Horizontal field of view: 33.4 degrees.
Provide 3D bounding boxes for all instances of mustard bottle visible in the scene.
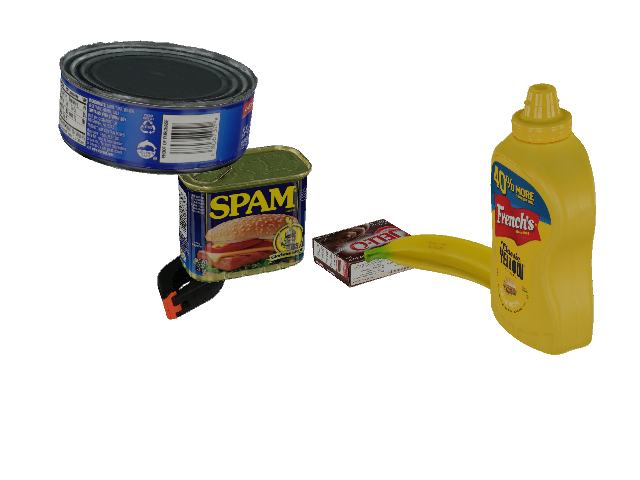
[{"bbox_3d":[0.159,-0.019,0.768,0.058,0.192,0.096,-14,29,-16],"label":"mustard bottle"}]

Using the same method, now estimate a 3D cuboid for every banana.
[{"bbox_3d":[0.140,0.028,1.028,0.198,0.037,0.069,14,42,36],"label":"banana"}]

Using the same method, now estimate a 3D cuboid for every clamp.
[{"bbox_3d":[-0.129,0.027,1.242,0.120,0.039,0.171,-6,37,19],"label":"clamp"}]

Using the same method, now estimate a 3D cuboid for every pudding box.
[{"bbox_3d":[0.059,0.015,1.343,0.113,0.039,0.090,-17,28,-26],"label":"pudding box"}]

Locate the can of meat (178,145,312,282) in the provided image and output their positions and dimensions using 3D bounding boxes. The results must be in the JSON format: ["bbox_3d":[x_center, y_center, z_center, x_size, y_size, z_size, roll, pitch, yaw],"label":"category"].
[{"bbox_3d":[-0.060,-0.021,0.827,0.102,0.084,0.057,-9,31,-21],"label":"can of meat"}]

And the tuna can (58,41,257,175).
[{"bbox_3d":[-0.072,-0.060,0.472,0.086,0.034,0.086,7,25,-4],"label":"tuna can"}]
